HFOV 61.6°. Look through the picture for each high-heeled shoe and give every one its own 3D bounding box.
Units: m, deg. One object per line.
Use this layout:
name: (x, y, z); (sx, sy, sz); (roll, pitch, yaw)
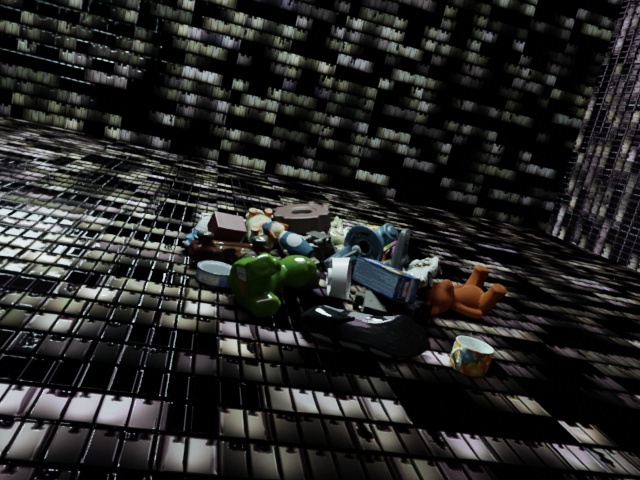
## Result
high-heeled shoe: (0.084, 0.180, 1.025); (0.248, 0.086, 0.145); (26, -27, -31)

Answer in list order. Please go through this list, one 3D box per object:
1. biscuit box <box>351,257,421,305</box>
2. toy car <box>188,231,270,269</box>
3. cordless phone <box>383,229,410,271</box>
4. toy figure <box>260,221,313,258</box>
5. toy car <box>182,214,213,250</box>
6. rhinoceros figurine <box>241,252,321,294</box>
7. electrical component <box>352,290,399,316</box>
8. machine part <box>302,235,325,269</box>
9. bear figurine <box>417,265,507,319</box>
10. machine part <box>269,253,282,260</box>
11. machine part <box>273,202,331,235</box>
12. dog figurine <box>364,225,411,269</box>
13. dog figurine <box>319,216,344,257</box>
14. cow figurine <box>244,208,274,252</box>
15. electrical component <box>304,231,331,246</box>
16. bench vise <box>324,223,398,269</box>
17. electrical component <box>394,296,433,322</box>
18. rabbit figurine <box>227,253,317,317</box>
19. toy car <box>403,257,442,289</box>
biscuit box: (0.146, 0.089, 1.226); (0.059, 0.062, 0.203); (14, 4, -25)
toy car: (-0.208, 0.031, 1.257); (0.202, 0.089, 0.053); (8, 14, -31)
cordless phone: (0.200, 0.054, 1.366); (0.089, 0.184, 0.146); (19, 14, 21)
toy figure: (-0.087, -0.004, 1.365); (0.155, 0.057, 0.064); (37, 33, 16)
toy car: (-0.268, -0.014, 1.363); (0.109, 0.102, 0.161); (20, 12, 29)
rhinoceros figurine: (-0.093, 0.078, 1.230); (0.190, 0.073, 0.112); (11, 4, -7)
electrical component: (0.124, 0.149, 1.201); (0.102, 0.045, 0.078); (11, 33, -4)
machine part: (-0.049, 0.026, 1.471); (0.079, 0.079, 0.243); (9, 12, -22)
bear figurine: (0.337, 0.128, 1.329); (0.196, 0.131, 0.120); (15, 28, -27)
machine part: (-0.078, 0.063, 1.334); (0.139, 0.039, 0.084); (14, -7, 20)
machine part: (-0.052, -0.062, 1.533); (0.179, 0.056, 0.179); (-2, 18, 1)
dog figurine: (0.173, 0.035, 1.616); (0.192, 0.108, 0.219); (15, 15, 2)
dog figurine: (-0.029, -0.001, 1.616); (0.191, 0.121, 0.172); (-3, 12, -9)
cow figurine: (-0.171, -0.024, 1.507); (0.085, 0.127, 0.195); (3, 30, -16)
electrical component: (-0.003, -0.004, 1.414); (0.063, 0.021, 0.094); (17, 18, 30)
bench vise: (0.083, 0.034, 1.407); (0.224, 0.128, 0.240); (-19, 4, 41)
electrical component: (0.193, 0.150, 1.253); (0.119, 0.047, 0.075); (23, 15, 38)
rabbit figurine: (-0.092, 0.082, 1.104); (0.170, 0.121, 0.159); (-12, 3, -33)
toy car: (0.243, 0.081, 1.296); (0.074, 0.056, 0.201); (-12, 5, 25)
